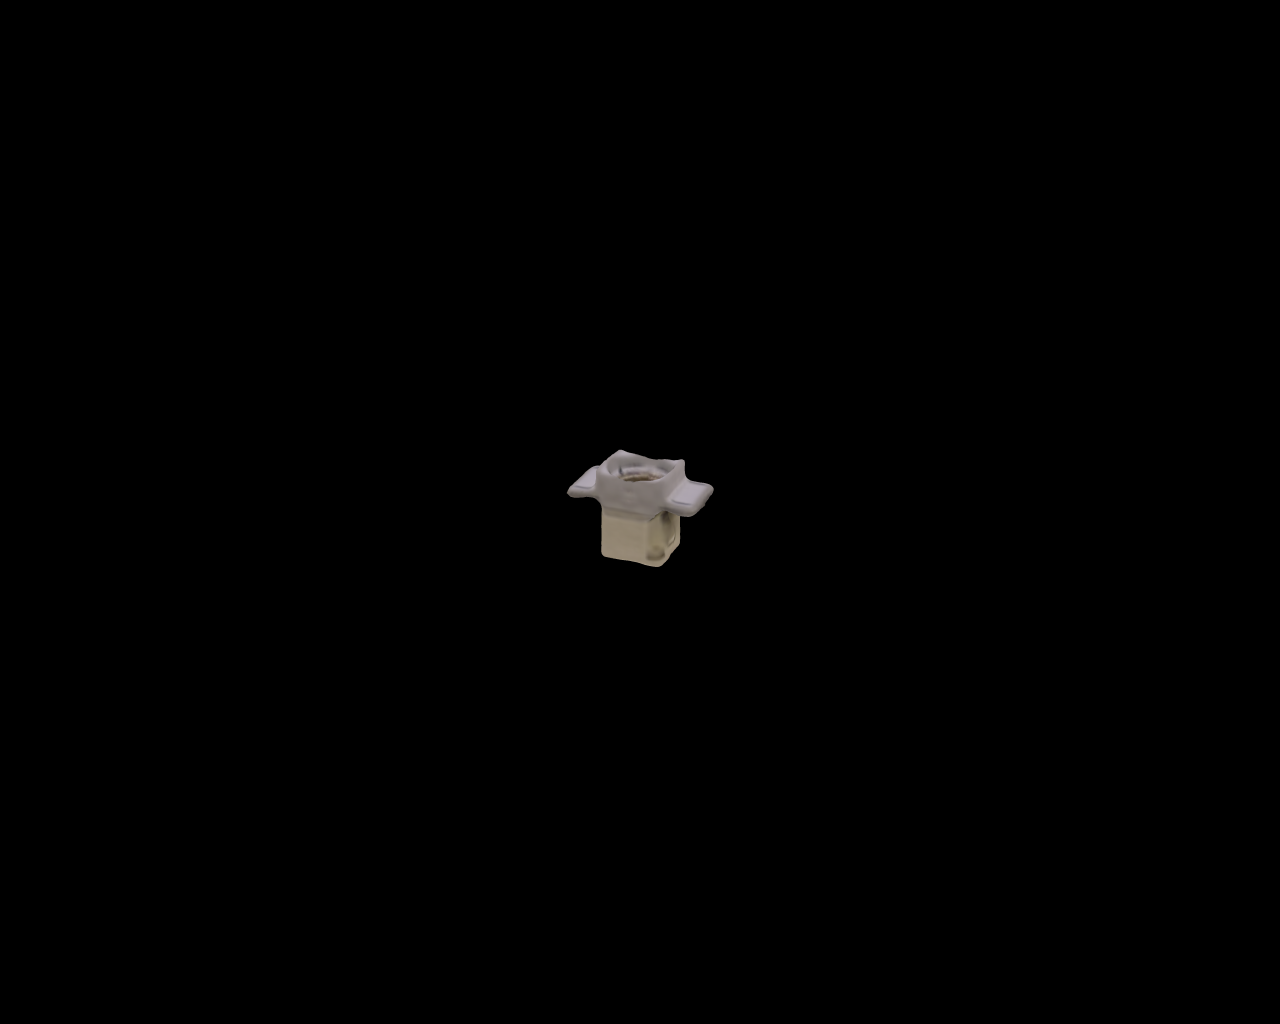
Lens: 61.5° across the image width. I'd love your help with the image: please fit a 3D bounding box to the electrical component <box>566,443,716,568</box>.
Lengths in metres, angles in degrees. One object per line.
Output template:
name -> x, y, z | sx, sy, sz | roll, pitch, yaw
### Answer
electrical component -> 0.001, -0.003, 0.650 | 0.081, 0.063, 0.042 | 10, 28, 20
